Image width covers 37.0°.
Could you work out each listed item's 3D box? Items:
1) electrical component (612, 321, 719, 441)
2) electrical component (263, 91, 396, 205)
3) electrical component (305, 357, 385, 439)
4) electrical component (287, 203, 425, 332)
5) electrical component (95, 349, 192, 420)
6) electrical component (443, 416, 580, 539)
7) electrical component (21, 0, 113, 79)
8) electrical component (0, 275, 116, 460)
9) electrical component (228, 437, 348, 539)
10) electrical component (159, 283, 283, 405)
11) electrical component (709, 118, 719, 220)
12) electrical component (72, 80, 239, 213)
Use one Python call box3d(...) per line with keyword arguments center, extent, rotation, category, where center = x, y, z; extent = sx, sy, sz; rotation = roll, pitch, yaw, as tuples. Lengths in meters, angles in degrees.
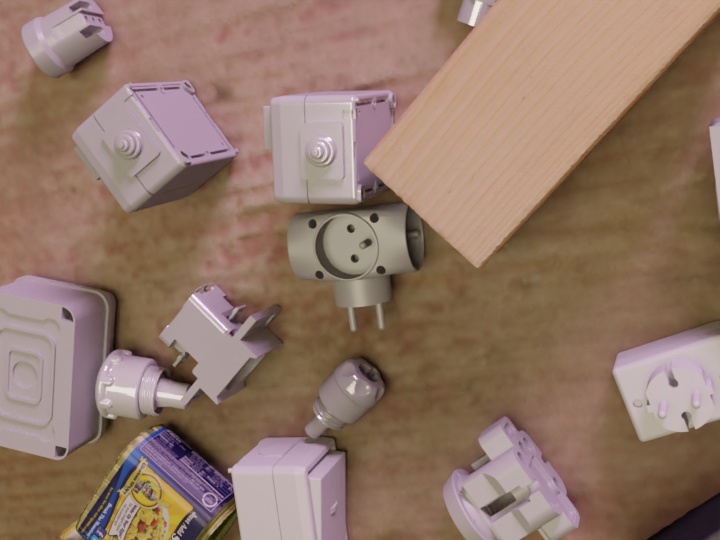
box3d(center=(0.183, 0.068, 0.613), extent=(0.066, 0.077, 0.047), rotation=(-21, 94, 20), category="electrical component")
box3d(center=(-0.020, -0.074, 0.639), extent=(0.061, 0.096, 0.061), rotation=(2, 102, 17), category="electrical component")
box3d(center=(-0.014, 0.087, 0.703), extent=(0.035, 0.035, 0.061), rotation=(44, 113, 5), category="electrical component")
box3d(center=(0.000, 0.000, 0.675), extent=(0.077, 0.044, 0.079), rotation=(-5, 99, 18), category="electrical component")
box3d(center=(-0.147, 0.082, 0.740), extent=(0.062, 0.048, 0.048), rotation=(9, 104, 9), category="electrical component")
box3d(center=(0.090, 0.140, 0.668), extent=(0.057, 0.058, 0.078), rotation=(-37, 88, 18), category="electrical component")
box3d(center=(-0.192, -0.155, 0.709), extent=(0.046, 0.040, 0.040), rotation=(-27, 92, 14), category="electrical component")
box3d(center=(-0.218, 0.066, 0.751), extent=(0.078, 0.057, 0.113), rotation=(10, 104, 16), category="electrical component")
box3d(center=(-0.041, 0.164, 0.712), extent=(0.061, 0.062, 0.096), rotation=(-4, 100, 18), category="electrical component")
box3d(center=(-0.095, 0.047, 0.717), extent=(0.064, 0.042, 0.081), rotation=(44, 109, 7), category="electrical component")
box3d(center=(0.268, -0.046, 0.571), extent=(0.150, 0.062, 0.089), rotation=(-7, 99, 19), category="electrical component")
box3d(center=(-0.133, -0.076, 0.675), extent=(0.061, 0.096, 0.061), rotation=(-36, 88, 20), category="electrical component")
